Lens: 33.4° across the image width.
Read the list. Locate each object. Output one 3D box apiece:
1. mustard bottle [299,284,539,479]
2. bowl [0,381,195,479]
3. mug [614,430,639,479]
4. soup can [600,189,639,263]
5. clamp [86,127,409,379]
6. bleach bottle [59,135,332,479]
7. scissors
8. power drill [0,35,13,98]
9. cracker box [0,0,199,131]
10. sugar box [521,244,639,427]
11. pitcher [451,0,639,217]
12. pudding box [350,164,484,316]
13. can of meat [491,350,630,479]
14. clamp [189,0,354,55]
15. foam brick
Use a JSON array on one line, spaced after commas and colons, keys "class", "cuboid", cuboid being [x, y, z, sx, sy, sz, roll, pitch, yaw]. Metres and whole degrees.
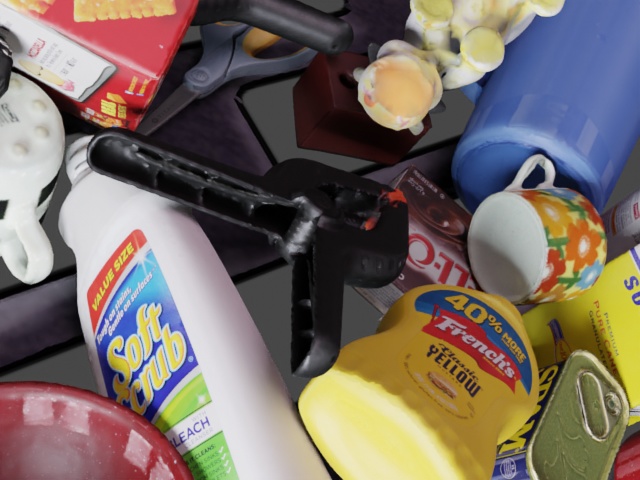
[{"class": "mustard bottle", "cuboid": [0.070, 0.073, 0.576, 0.096, 0.058, 0.191, 41, 30, 10]}, {"class": "bowl", "cuboid": [-0.133, 0.141, 0.471, 0.162, 0.055, 0.162, 7, 41, -7]}, {"class": "mug", "cuboid": [0.244, 0.140, 0.695, 0.093, 0.082, 0.117, 3, 61, -29]}, {"class": "soup can", "cuboid": [0.219, 0.009, 0.747, 0.068, 0.102, 0.068, 15, 56, -23]}, {"class": "clamp", "cuboid": [-0.004, 0.001, 0.566, 0.165, 0.036, 0.209, 48, 27, 25]}, {"class": "bleach bottle", "cuboid": [-0.082, 0.056, 0.557, 0.068, 0.103, 0.251, 8, 48, -55]}, {"class": "scissors", "cuboid": [-0.085, -0.118, 0.700, 0.201, 0.016, 0.096, -30, 62, -28]}, {"class": "power drill", "cuboid": [-0.259, -0.074, 0.496, 0.188, 0.057, 0.184, 43, 88, 7]}, {"class": "cracker box", "cuboid": [-0.173, -0.138, 0.543, 0.213, 0.164, 0.072, 26, 79, -11]}, {"class": "sugar box", "cuboid": [0.198, 0.057, 0.656, 0.048, 0.176, 0.093, 5, 60, -29]}, {"class": "pitcher", "cuboid": [0.176, -0.117, 0.793, 0.145, 0.149, 0.242, 52, 49, -25]}, {"class": "pudding box", "cuboid": [0.075, 0.020, 0.697, 0.113, 0.039, 0.090, 39, 50, -4]}, {"class": "can of meat", "cuboid": [0.123, 0.121, 0.629, 0.057, 0.084, 0.102, 47, 49, -13]}, {"class": "clamp", "cuboid": [-0.061, -0.158, 0.679, 0.171, 0.039, 0.120, -12, 47, -36]}, {"class": "foam brick", "cuboid": [0.027, -0.090, 0.728, 0.078, 0.051, 0.053, 8, 58, -26]}]
